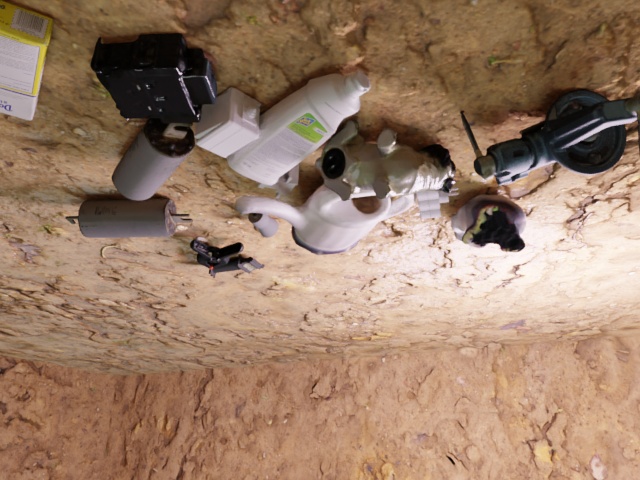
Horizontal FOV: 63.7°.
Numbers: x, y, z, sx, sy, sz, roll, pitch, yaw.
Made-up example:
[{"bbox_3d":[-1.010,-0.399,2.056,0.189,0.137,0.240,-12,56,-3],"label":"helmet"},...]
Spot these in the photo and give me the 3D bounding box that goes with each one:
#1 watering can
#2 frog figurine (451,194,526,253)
[{"bbox_3d":[0.003,-0.047,0.933,0.348,0.105,0.220,-6,160,-21],"label":"watering can"},{"bbox_3d":[0.332,-0.038,1.035,0.137,0.122,0.161,-12,-169,6],"label":"frog figurine"}]
